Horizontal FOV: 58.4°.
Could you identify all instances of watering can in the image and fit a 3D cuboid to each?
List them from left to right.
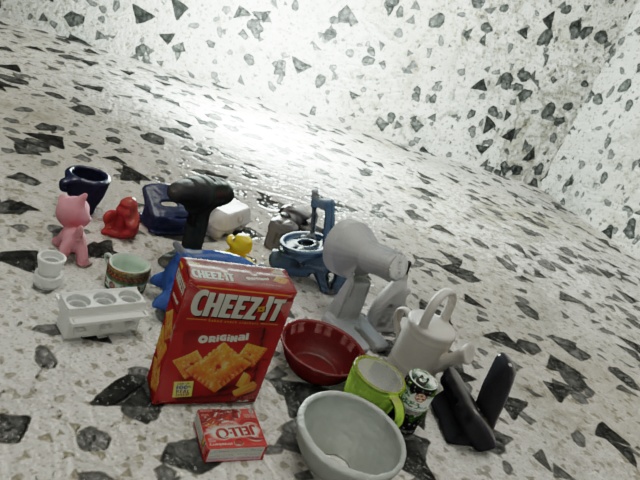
[{"bbox_3d":[0.217,0.181,1.102,0.172,0.194,0.101,28,23,15],"label":"watering can"}]

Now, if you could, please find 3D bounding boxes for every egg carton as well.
[{"bbox_3d":[-0.238,-0.058,1.399,0.107,0.069,0.151,28,23,15],"label":"egg carton"}]

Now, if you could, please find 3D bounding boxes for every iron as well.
[{"bbox_3d":[-0.169,0.082,1.047,0.259,0.141,0.118,11,25,-25],"label":"iron"}]

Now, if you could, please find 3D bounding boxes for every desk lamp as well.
[{"bbox_3d":[0.085,0.087,1.170,0.118,0.213,0.202,1,30,-41],"label":"desk lamp"}]

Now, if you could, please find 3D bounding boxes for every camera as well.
[{"bbox_3d":[-0.051,-0.022,1.444,0.136,0.101,0.143,25,22,8],"label":"camera"}]

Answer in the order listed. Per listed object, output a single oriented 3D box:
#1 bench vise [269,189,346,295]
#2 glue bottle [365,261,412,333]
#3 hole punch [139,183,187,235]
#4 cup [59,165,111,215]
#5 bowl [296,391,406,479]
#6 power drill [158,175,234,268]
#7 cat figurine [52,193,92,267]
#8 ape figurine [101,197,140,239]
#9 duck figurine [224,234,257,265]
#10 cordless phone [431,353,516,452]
[{"bbox_3d":[0.009,-0.001,1.293,0.208,0.220,0.121,12,24,-22],"label":"bench vise"},{"bbox_3d":[0.158,0.119,1.217,0.078,0.173,0.037,8,26,-29],"label":"glue bottle"},{"bbox_3d":[-0.346,-0.070,1.299,0.109,0.091,0.100,-1,32,-44],"label":"hole punch"},{"bbox_3d":[-0.506,-0.097,1.211,0.091,0.095,0.118,27,23,14],"label":"cup"},{"bbox_3d":[0.035,0.300,0.823,0.167,0.075,0.167,19,22,-8],"label":"bowl"},{"bbox_3d":[-0.255,-0.038,1.154,0.075,0.208,0.230,25,22,9],"label":"power drill"},{"bbox_3d":[-0.459,-0.031,1.071,0.067,0.118,0.127,6,27,-33],"label":"cat figurine"},{"bbox_3d":[-0.407,-0.049,1.194,0.077,0.092,0.076,35,26,30],"label":"ape figurine"},{"bbox_3d":[-0.170,0.030,1.237,0.104,0.086,0.078,34,25,28],"label":"duck figurine"},{"bbox_3d":[0.278,0.256,0.997,0.094,0.185,0.147,13,24,-20],"label":"cordless phone"}]
